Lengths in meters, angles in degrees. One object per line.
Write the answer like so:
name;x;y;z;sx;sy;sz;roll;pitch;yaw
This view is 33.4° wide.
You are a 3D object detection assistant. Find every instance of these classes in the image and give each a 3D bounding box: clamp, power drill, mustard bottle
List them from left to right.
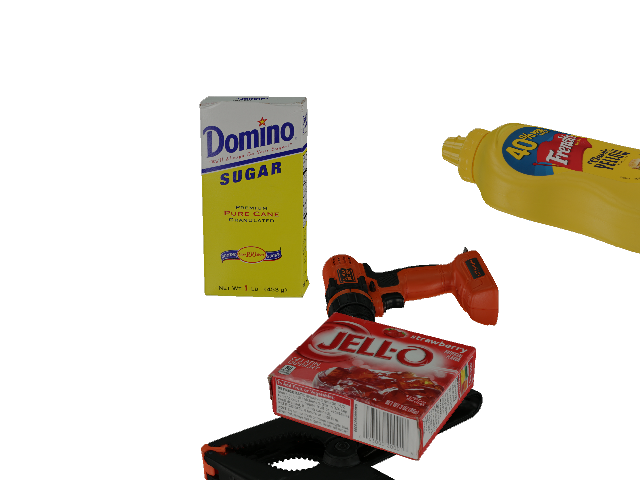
clamp;0.023;0.154;0.760;0.210;0.036;0.164;3;29;12
power drill;0.099;0.065;1.188;0.187;0.057;0.184;-3;28;-5
mustard bottle;0.173;-0.044;0.763;0.192;0.058;0.096;18;37;32

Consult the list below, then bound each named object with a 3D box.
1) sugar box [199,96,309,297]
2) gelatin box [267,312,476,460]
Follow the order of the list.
sugar box;-0.058;-0.039;0.953;0.093;0.176;0.048;0;15;6
gelatin box;0.028;0.074;0.570;0.089;0.030;0.073;13;30;27
